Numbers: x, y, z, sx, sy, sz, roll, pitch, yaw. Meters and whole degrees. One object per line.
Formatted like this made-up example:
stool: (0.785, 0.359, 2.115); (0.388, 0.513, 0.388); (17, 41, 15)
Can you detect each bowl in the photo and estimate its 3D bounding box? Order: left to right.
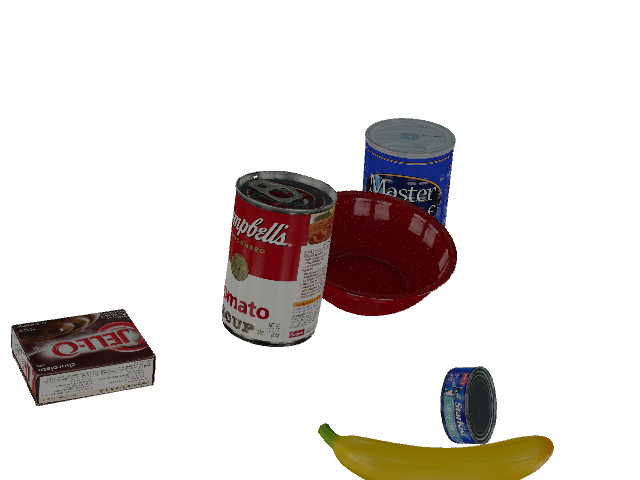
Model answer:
bowl: (0.044, 0.021, 1.006); (0.162, 0.055, 0.162); (5, 38, -5)

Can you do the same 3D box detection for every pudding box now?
pudding box: (-0.219, 0.106, 0.986); (0.113, 0.039, 0.090); (-9, 29, -27)

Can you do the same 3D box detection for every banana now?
banana: (0.098, 0.176, 0.863); (0.197, 0.037, 0.069); (6, 38, -4)

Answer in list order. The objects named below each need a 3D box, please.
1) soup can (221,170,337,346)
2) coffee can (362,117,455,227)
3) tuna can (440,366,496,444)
soup can: (-0.029, 0.012, 0.722); (0.068, 0.102, 0.068); (7, 24, -3)
coffee can: (0.099, -0.059, 1.242); (0.103, 0.140, 0.103); (2, 29, -1)
tuna can: (0.165, 0.183, 1.185); (0.034, 0.086, 0.086); (-5, -2, 30)
